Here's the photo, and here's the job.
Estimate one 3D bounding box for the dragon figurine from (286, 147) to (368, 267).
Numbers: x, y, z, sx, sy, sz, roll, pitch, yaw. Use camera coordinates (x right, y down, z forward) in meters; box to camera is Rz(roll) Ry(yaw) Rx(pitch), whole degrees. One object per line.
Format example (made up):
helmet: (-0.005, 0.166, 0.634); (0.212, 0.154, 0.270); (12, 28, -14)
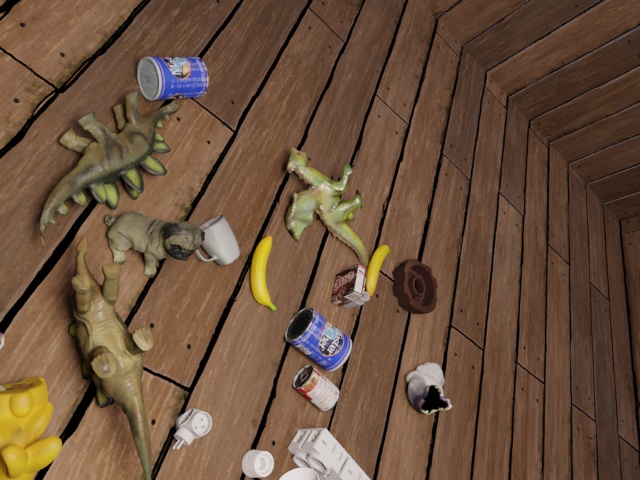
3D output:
dragon figurine: (0.004, -0.074, 1.476); (0.245, 0.122, 0.407); (-21, 100, -27)

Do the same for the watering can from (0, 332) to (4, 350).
watering can: (-0.647, 0.169, 0.774); (0.222, 0.103, 0.355); (50, 46, -13)

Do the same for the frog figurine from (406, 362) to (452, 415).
frog figurine: (0.310, 0.425, 1.517); (0.136, 0.121, 0.162); (31, 17, -18)
